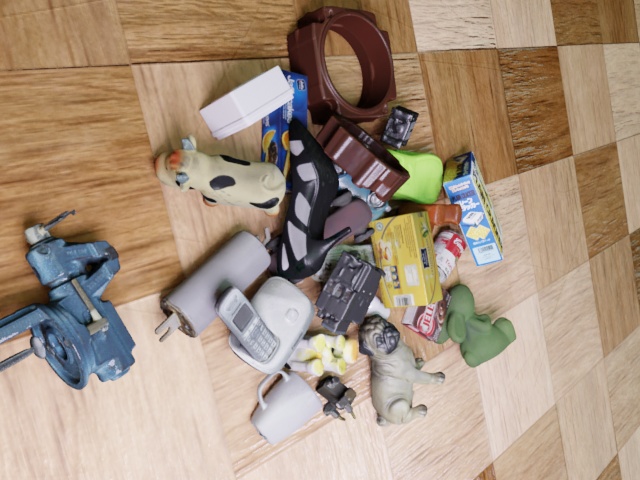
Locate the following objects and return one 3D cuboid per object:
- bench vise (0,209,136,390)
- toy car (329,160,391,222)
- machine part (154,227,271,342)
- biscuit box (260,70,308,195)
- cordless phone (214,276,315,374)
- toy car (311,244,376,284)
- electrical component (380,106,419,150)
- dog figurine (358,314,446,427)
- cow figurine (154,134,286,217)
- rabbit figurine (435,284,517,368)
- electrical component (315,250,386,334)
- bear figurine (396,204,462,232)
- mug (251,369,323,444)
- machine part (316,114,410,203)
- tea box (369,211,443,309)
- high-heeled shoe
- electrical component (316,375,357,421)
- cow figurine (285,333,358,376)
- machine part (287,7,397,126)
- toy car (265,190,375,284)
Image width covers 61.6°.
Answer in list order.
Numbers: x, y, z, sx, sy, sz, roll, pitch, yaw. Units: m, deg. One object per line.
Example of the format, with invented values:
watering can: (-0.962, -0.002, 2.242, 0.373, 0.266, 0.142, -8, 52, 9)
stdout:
bench vise: (-0.339, 0.099, 0.641, 0.240, 0.129, 0.223, -34, 111, -43)
toy car: (0.042, -0.075, 0.977, 0.161, 0.109, 0.103, 34, 89, -22)
machine part: (-0.156, 0.065, 0.820, 0.243, 0.079, 0.079, -46, 116, -32)
biscuit box: (-0.061, -0.182, 0.920, 0.063, 0.059, 0.202, 2, 87, -39)
cordless phone: (-0.092, 0.104, 0.822, 0.146, 0.089, 0.184, -56, 144, -26)
toy car: (0.064, 0.044, 1.015, 0.201, 0.056, 0.073, 0, 88, -39)
electrical component: (0.163, -0.228, 1.081, 0.074, 0.048, 0.119, -68, 168, 18)
dog figurine: (0.117, 0.251, 1.023, 0.190, 0.121, 0.172, 38, 74, -23)
cow figurine: (-0.147, -0.092, 0.798, 0.195, 0.127, 0.085, 10, 78, -9)
rabbit figurine: (0.325, 0.189, 1.211, 0.159, 0.121, 0.170, -27, 87, -30)
electrical component: (0.050, 0.094, 0.919, 0.134, 0.058, 0.114, -64, 153, 1)
bear figurine: (0.204, 0.024, 1.077, 0.120, 0.132, 0.195, 1, 91, -50)
mug: (-0.065, 0.273, 0.885, 0.107, 0.081, 0.109, -43, 118, -21)
machine part: (0.073, -0.140, 0.907, 0.179, 0.179, 0.056, 26, 115, -36)
tea box: (0.159, 0.037, 0.999, 0.068, 0.098, 0.169, -7, 89, -52)
high-heeled shoe: (-0.040, -0.063, 0.872, 0.086, 0.145, 0.249, 16, 48, -59)
electrical component: (0.030, 0.282, 0.956, 0.078, 0.102, 0.045, 38, 59, -5)
cow figurine: (-0.003, 0.198, 0.942, 0.167, 0.098, 0.068, 18, 72, -57)
machine part: (0.047, -0.319, 0.999, 0.201, 0.087, 0.200, -12, 96, -38)
toy car: (-0.002, -0.003, 0.919, 0.202, 0.053, 0.089, -34, 97, 2)
